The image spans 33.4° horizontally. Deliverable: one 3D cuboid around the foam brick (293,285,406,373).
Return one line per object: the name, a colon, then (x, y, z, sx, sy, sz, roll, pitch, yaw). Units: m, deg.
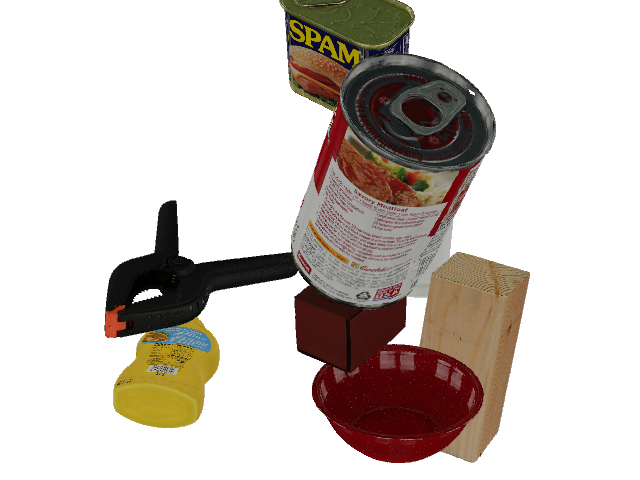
foam brick: (0.024, 0.055, 0.817, 0.053, 0.051, 0.078, 19, 36, 32)

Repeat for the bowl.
bowl: (0.073, 0.162, 1.015, 0.162, 0.055, 0.162, -1, 26, 0)

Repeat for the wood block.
wood block: (0.165, 0.131, 1.207, 0.090, 0.206, 0.090, 17, 23, 23)

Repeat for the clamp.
clamp: (-0.142, 0.028, 1.022, 0.165, 0.036, 0.209, 27, 36, 27)

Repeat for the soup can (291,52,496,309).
soup can: (0.030, -0.024, 0.482, 0.068, 0.068, 0.102, 0, -38, -17)

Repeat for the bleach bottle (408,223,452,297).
bleach bottle: (0.123, -0.067, 1.239, 0.068, 0.251, 0.103, -2, 23, -21)

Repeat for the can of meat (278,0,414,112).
can of meat: (0.020, -0.145, 0.814, 0.102, 0.084, 0.057, 30, 57, 26)

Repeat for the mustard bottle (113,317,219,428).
mustard bottle: (-0.167, 0.139, 1.227, 0.096, 0.058, 0.191, 6, 25, 4)
